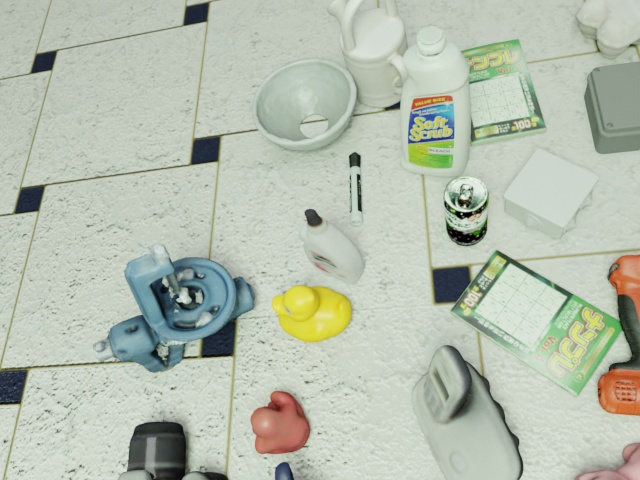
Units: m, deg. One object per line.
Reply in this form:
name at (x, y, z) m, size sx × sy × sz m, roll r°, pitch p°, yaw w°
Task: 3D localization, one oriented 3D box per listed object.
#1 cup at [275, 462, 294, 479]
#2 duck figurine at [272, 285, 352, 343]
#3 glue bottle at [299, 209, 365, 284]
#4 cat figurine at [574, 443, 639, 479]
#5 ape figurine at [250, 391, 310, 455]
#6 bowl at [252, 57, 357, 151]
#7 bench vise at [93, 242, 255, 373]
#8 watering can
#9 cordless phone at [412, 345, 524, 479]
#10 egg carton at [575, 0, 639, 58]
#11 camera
cup at (-0.025, 0.313, 0.640) m, size 0.091 × 0.095 × 0.117 m, roll -16°, pitch 62°, yaw 7°
duck figurine at (-0.014, 0.088, 0.752) m, size 0.104 × 0.086 × 0.077 m, roll -3°, pitch 64°, yaw 14°
glue bottle at (0.007, 0.003, 0.738) m, size 0.078 × 0.173 × 0.037 m, roll 19°, pitch 71°, yaw 22°
cat figurine at (0.303, 0.252, 0.570) m, size 0.128 × 0.118 × 0.067 m, roll -33°, pitch 61°, yaw -2°
ape figurine at (-0.055, 0.223, 0.694) m, size 0.076 × 0.092 × 0.078 m, roll 32°, pitch 76°, yaw 26°
bowl at (-0.018, -0.199, 0.899) m, size 0.167 × 0.075 × 0.167 m, roll -6°, pitch 63°, yaw 12°
bench vise at (-0.199, 0.093, 0.721) m, size 0.207 × 0.220 × 0.121 m, roll -46°, pitch 62°, yaw -9°
watering can at (0.073, -0.300, 0.855) m, size 0.172 × 0.194 × 0.101 m, roll 27°, pitch 74°, yaw 25°
cordless phone at (0.152, 0.191, 0.601) m, size 0.094 × 0.185 × 0.147 m, roll -28°, pitch 61°, yaw 1°
egg carton at (0.463, -0.337, 0.841) m, size 0.150 × 0.069 × 0.107 m, roll -26°, pitch 61°, yaw 2°
camera at (-0.188, 0.291, 0.691) m, size 0.143 × 0.101 × 0.137 m, roll -10°, pitch 63°, yaw 10°
